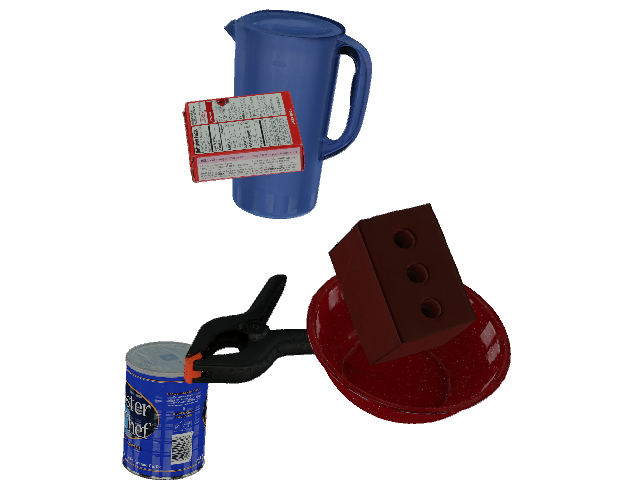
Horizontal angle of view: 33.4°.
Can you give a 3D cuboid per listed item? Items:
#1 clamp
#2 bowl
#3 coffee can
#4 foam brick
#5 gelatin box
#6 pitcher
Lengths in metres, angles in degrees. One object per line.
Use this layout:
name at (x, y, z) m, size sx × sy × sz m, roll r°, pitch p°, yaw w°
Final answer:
clamp at (-0.066, 0.089, 1.053) m, size 0.171 × 0.039 × 0.120 m, roll -14°, pitch 36°, yaw -30°
bowl at (0.065, 0.090, 0.843) m, size 0.162 × 0.055 × 0.162 m, roll 6°, pitch 40°, yaw -6°
coffee can at (-0.189, 0.207, 1.309) m, size 0.103 × 0.140 × 0.103 m, roll 4°, pitch 15°, yaw -1°
foam brick at (0.048, 0.027, 0.636) m, size 0.052 × 0.078 × 0.051 m, roll -14°, pitch -15°, yaw -26°
gelatin box at (-0.062, -0.082, 0.845) m, size 0.089 × 0.030 × 0.073 m, roll -7°, pitch 43°, yaw -6°
pitcher at (-0.037, -0.152, 1.308) m, size 0.144 × 0.243 × 0.149 m, roll -7°, pitch 27°, yaw -26°
